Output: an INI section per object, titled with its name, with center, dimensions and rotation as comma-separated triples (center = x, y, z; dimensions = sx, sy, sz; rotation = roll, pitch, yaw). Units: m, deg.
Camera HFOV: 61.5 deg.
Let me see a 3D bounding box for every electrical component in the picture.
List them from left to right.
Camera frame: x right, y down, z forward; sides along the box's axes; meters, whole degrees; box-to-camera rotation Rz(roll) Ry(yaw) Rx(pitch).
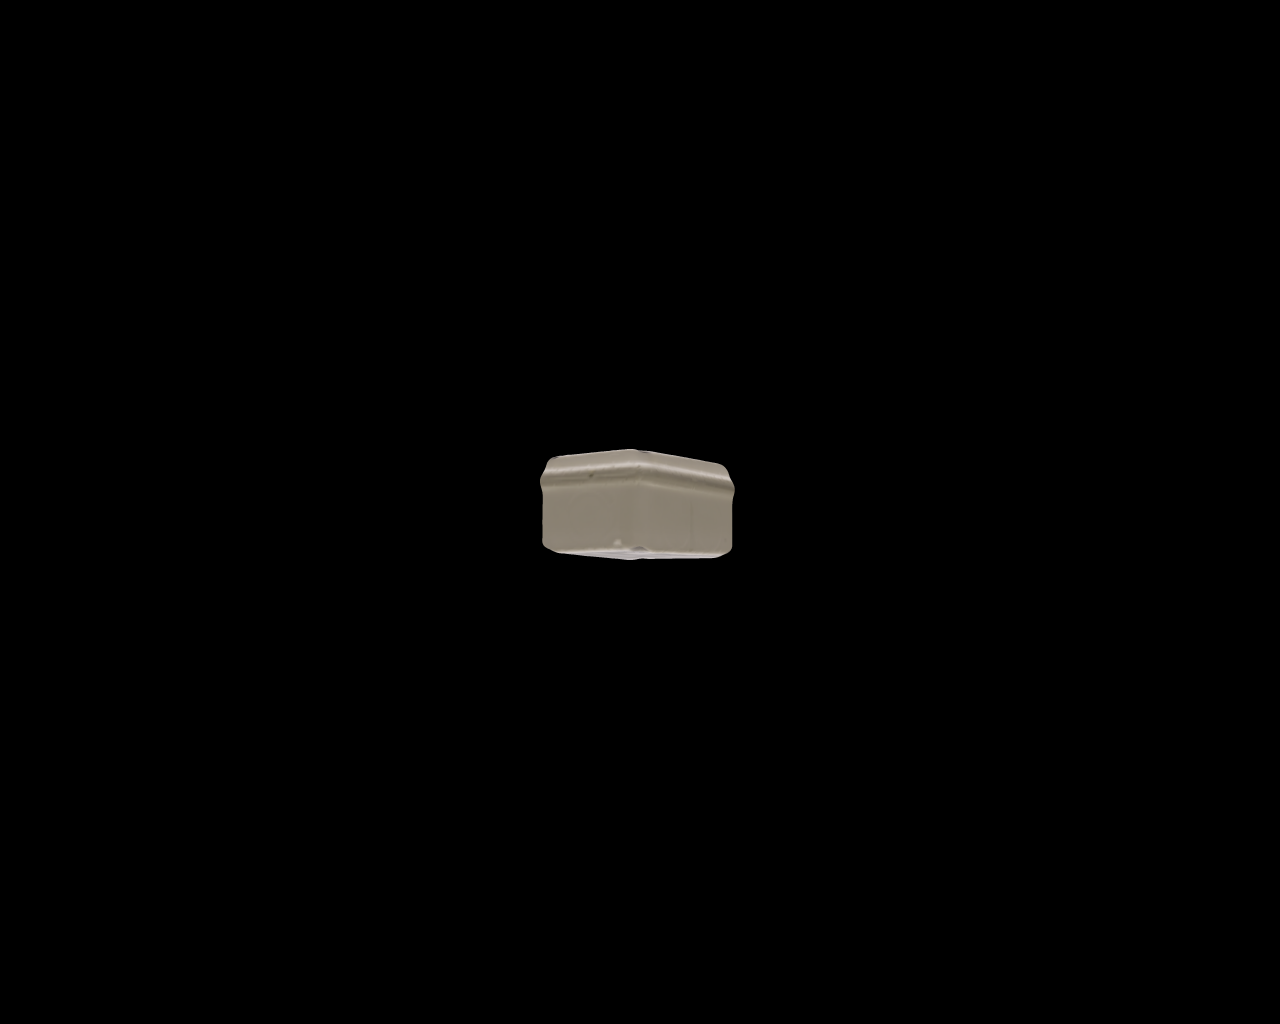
[electrical component]
center = 0.001, -0.003, 0.650
dimensions = 0.078, 0.057, 0.113
rotation = -3, -5, 32
